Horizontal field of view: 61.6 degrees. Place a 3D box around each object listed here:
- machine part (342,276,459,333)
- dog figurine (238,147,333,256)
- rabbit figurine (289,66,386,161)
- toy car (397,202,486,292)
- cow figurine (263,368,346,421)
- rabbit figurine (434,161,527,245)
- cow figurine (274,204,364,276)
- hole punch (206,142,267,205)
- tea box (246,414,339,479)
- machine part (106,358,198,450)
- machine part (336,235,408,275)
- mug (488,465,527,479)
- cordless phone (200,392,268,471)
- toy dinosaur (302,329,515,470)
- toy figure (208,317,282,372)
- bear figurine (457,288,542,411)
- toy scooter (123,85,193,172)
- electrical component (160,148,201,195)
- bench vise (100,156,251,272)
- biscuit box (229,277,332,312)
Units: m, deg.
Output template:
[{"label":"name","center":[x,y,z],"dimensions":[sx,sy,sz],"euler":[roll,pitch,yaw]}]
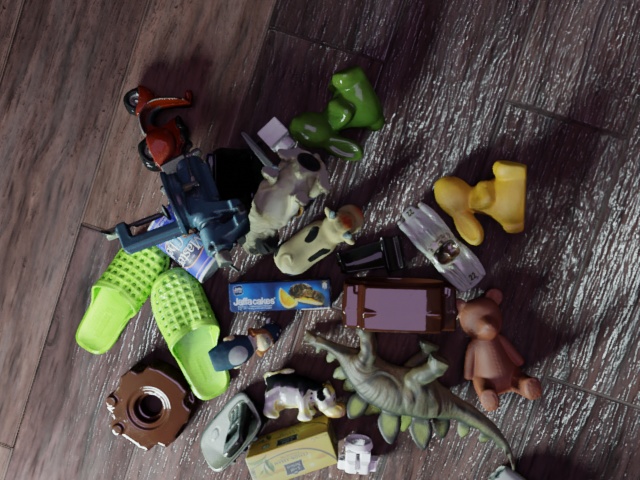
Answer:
[{"label":"machine part","center":[0.141,0.114,0.989],"dimensions":[0.202,0.201,0.087],"euler":[3,89,3]},{"label":"dog figurine","center":[-0.074,-0.070,1.031],"dimensions":[0.121,0.172,0.190],"euler":[47,135,10]},{"label":"rabbit figurine","center":[0.028,-0.227,1.034],"dimensions":[0.170,0.121,0.159],"euler":[-31,108,-2]},{"label":"toy car","center":[0.238,0.013,1.054],"dimensions":[0.073,0.056,0.201],"euler":[-43,90,3]},{"label":"cow figurine","center":[-0.030,0.306,1.073],"dimensions":[0.167,0.068,0.098],"euler":[2,86,2]},{"label":"rabbit figurine","center":[0.307,-0.075,1.036],"dimensions":[0.173,0.122,0.162],"euler":[7,101,16]},{"label":"cow figurine","center":[-0.002,-0.003,1.031],"dimensions":[0.195,0.127,0.085],"euler":[-34,93,6]},{"label":"hole punch","center":[-0.169,-0.122,1.065],"dimensions":[0.116,0.092,0.142],"euler":[0,89,-30]},{"label":"tea box","center":[-0.052,0.414,1.060],"dimensions":[0.170,0.098,0.068],"euler":[-19,91,1]},{"label":"machine part","center":[-0.341,0.334,1.092],"dimensions":[0.179,0.056,0.179],"euler":[0,91,2]},{"label":"machine part","center":[0.102,0.036,1.072],"dimensions":[0.139,0.039,0.084],"euler":[-9,97,2]},{"label":"mug","center":[0.376,0.507,1.055],"dimensions":[0.109,0.080,0.107],"euler":[-42,78,9]},{"label":"cordless phone","center":[-0.173,0.386,1.022],"dimensions":[0.089,0.184,0.146],"euler":[42,93,-4]},{"label":"toy dinosaur","center":[0.175,0.292,1.047],"dimensions":[0.472,0.105,0.198],"euler":[22,100,11]},{"label":"toy figure","center":[-0.142,0.209,1.059],"dimensions":[0.154,0.058,0.064],"euler":[-22,135,-20]},{"label":"bear figurine","center":[0.328,0.201,1.022],"dimensions":[0.120,0.132,0.195],"euler":[-13,97,-1]},{"label":"toy scooter","center":[-0.303,-0.230,1.067],"dimensions":[0.135,0.075,0.183],"euler":[-19,86,3]},{"label":"electrical component","center":[-0.264,-0.124,1.036],"dimensions":[0.102,0.045,0.078],"euler":[-25,112,-12]},{"label":"bench vise","center":[-0.251,-0.029,0.945],"dimensions":[0.241,0.129,0.223],"euler":[-21,81,-8]},{"label":"biscuit box","center":[-0.078,0.108,1.069],"dimensions":[0.203,0.063,0.059],"euler":[-3,90,3]}]
